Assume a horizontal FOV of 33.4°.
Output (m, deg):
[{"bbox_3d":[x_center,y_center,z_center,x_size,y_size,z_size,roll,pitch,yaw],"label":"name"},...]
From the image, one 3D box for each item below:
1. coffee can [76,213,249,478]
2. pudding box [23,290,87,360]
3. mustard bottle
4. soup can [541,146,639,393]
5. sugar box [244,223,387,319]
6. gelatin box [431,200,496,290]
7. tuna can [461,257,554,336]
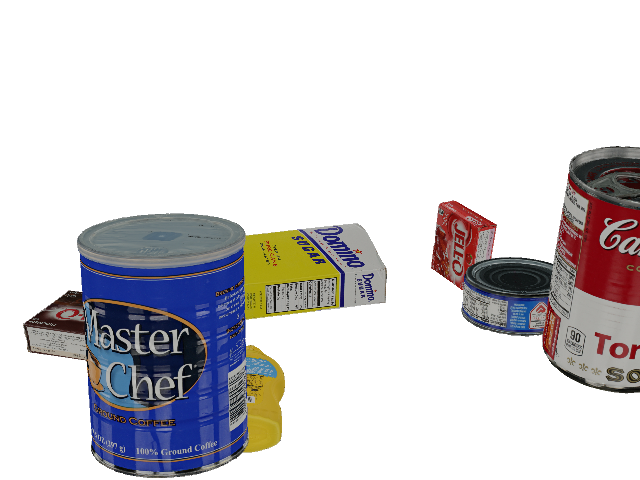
[{"bbox_3d":[-0.097,0.063,0.673,0.103,0.140,0.103,0,16,0],"label":"coffee can"},{"bbox_3d":[-0.242,0.091,1.132,0.114,0.039,0.090,3,21,20],"label":"pudding box"},{"bbox_3d":[-0.093,0.187,1.339,0.096,0.058,0.191,-2,26,1],"label":"mustard bottle"},{"bbox_3d":[0.147,0.014,0.519,0.068,0.102,0.068,2,27,-1],"label":"soup can"},{"bbox_3d":[-0.035,0.029,0.991,0.176,0.048,0.093,-9,31,-11],"label":"sugar box"},{"bbox_3d":[0.165,0.008,1.246,0.030,0.089,0.073,-13,32,-30],"label":"gelatin box"},{"bbox_3d":[0.153,0.042,0.829,0.086,0.034,0.086,0,19,0],"label":"tuna can"}]
